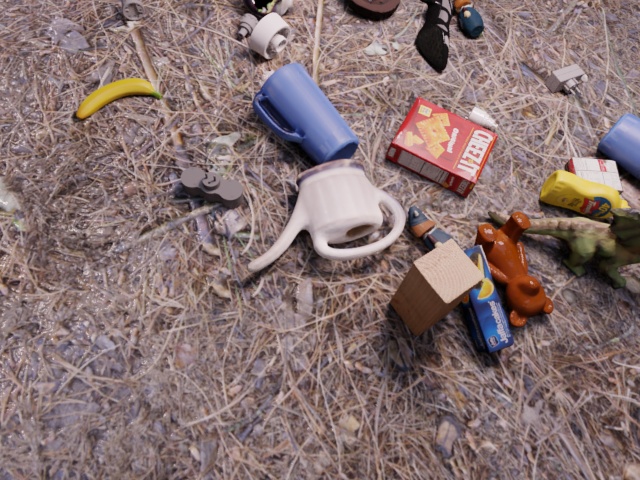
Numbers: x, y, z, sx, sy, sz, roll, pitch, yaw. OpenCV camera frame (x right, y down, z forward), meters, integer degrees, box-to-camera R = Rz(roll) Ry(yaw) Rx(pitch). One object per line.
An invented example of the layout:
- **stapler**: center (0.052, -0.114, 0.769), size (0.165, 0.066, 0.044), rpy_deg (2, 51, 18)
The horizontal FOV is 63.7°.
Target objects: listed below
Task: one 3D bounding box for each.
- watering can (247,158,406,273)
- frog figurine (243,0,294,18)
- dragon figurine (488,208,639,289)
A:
- **watering can**: center (0.003, -0.054, 1.074), size (0.348, 0.102, 0.229), rpy_deg (-11, 63, -12)
- **frog figurine**: center (-0.136, -0.670, 1.409), size (0.137, 0.120, 0.162), rpy_deg (8, 26, 7)
- **dragon figurine**: center (0.573, -0.017, 1.042), size (0.410, 0.238, 0.124), rpy_deg (19, 68, 2)
